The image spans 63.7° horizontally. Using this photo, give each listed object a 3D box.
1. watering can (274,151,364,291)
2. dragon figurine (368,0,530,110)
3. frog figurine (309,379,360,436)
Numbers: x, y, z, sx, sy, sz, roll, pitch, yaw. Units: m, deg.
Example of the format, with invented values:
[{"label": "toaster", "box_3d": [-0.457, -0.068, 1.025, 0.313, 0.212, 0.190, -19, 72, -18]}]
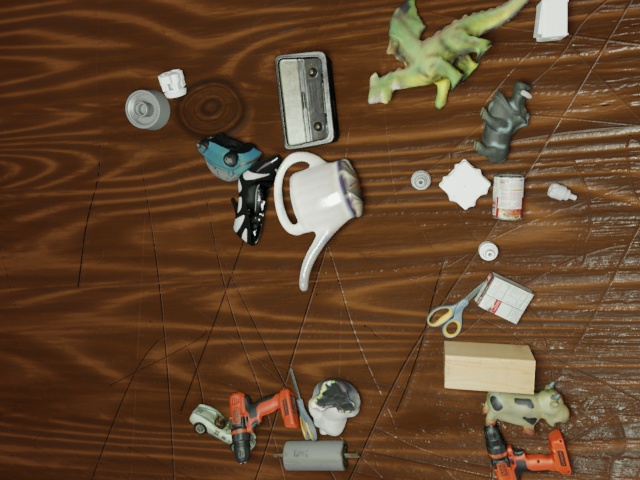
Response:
[{"label": "watering can", "box_3d": [0.004, -0.064, 1.273, 0.223, 0.351, 0.103, -16, -12, 16]}, {"label": "dragon figurine", "box_3d": [0.263, -0.461, 1.178, 0.244, 0.407, 0.122, 41, 13, 11]}, {"label": "frog figurine", "box_3d": [0.040, 0.451, 1.382, 0.137, 0.126, 0.155, -10, -42, -3]}]
